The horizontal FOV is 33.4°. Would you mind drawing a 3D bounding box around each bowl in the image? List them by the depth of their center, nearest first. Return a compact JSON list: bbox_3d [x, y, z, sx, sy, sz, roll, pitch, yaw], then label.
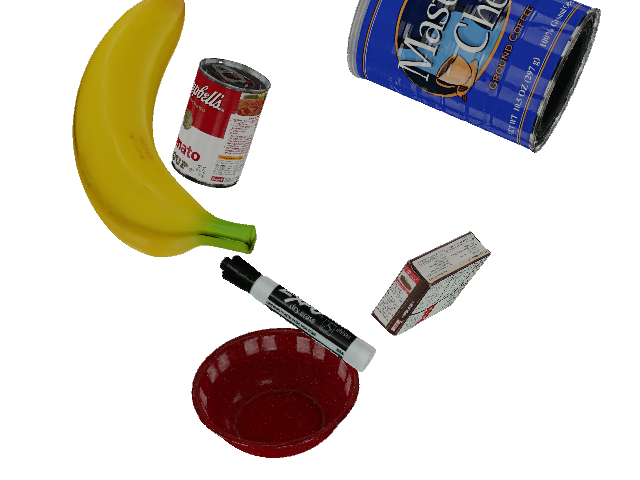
[{"bbox_3d":[-0.041,0.158,1.036,0.162,0.055,0.162,-3,37,2],"label":"bowl"}]

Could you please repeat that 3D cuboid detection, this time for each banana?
[{"bbox_3d":[-0.084,-0.056,0.511,0.069,0.198,0.037,-5,-43,-16],"label":"banana"}]

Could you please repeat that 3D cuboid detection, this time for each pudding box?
[{"bbox_3d":[0.117,0.045,1.124,0.113,0.039,0.090,-25,-26,-44],"label":"pudding box"}]

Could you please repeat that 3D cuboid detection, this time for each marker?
[{"bbox_3d":[-0.017,0.047,0.717,0.121,0.020,0.020,33,8,12],"label":"marker"}]

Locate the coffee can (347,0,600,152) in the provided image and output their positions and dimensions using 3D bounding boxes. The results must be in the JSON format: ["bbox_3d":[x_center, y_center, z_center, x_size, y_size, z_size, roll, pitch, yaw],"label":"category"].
[{"bbox_3d":[0.103,-0.134,0.726,0.140,0.103,0.102,26,8,16],"label":"coffee can"}]

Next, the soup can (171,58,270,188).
[{"bbox_3d":[-0.093,-0.109,0.989,0.068,0.102,0.068,17,26,-9],"label":"soup can"}]
